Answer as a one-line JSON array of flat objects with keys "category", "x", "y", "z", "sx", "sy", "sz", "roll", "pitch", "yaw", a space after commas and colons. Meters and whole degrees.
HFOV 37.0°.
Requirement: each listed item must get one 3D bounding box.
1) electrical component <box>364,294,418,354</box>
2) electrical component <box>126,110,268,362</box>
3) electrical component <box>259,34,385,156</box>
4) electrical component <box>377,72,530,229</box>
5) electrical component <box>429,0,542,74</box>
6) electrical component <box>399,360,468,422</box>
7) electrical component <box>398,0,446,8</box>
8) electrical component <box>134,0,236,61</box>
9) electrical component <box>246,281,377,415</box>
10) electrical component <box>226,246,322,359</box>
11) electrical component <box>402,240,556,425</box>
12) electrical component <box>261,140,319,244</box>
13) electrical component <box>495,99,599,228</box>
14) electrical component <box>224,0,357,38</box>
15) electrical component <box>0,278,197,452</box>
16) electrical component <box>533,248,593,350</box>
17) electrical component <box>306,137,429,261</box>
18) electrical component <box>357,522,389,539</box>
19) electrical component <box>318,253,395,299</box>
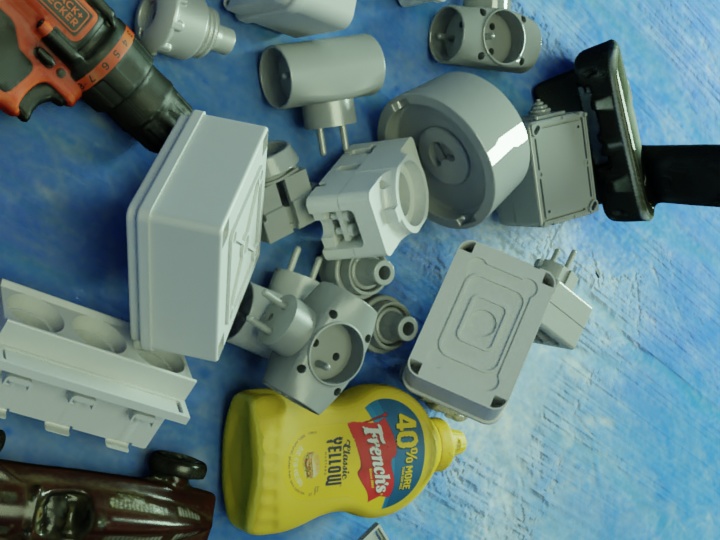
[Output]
[{"category": "electrical component", "x": 0.017, "y": 0.039, "z": 0.774, "sx": 0.043, "sy": 0.062, "sz": 0.043, "roll": -3, "pitch": 95, "yaw": -33}, {"category": "electrical component", "x": -0.095, "y": -0.021, "z": 0.646, "sx": 0.108, "sy": 0.056, "sz": 0.108, "roll": -75, "pitch": 175, "yaw": -48}, {"category": "electrical component", "x": -0.023, "y": -0.120, "z": 0.745, "sx": 0.077, "sy": 0.044, "sz": 0.079, "roll": -15, "pitch": 102, "yaw": -32}, {"category": "electrical component", "x": 0.072, "y": -0.091, "z": 0.777, "sx": 0.060, "sy": 0.108, "sz": 0.108, "roll": -37, "pitch": 113, "yaw": -32}, {"category": "electrical component", "x": 0.097, "y": -0.193, "z": 0.819, "sx": 0.077, "sy": 0.044, "sz": 0.079, "roll": 0, "pitch": 94, "yaw": -34}, {"category": "electrical component", "x": 0.061, "y": 0.086, "z": 0.820, "sx": 0.062, "sy": 0.048, "sz": 0.048, "roll": 21, "pitch": 82, "yaw": -20}, {"category": "electrical component", "x": 0.052, "y": -0.265, "z": 0.776, "sx": 0.108, "sy": 0.056, "sz": 0.108, "roll": -47, "pitch": 117, "yaw": -22}, {"category": "electrical component", "x": -0.109, "y": -0.154, "z": 0.686, "sx": 0.062, "sy": 0.048, "sz": 0.048, "roll": 12, "pitch": 87, "yaw": -41}, {"category": "electrical component", "x": -0.038, "y": 0.042, "z": 0.694, "sx": 0.079, "sy": 0.044, "sz": 0.077, "roll": 37, "pitch": 78, "yaw": -30}, {"category": "electrical component", "x": -0.049, "y": 0.024, "z": 0.740, "sx": 0.077, "sy": 0.044, "sz": 0.079, "roll": 25, "pitch": 80, "yaw": -33}, {"category": "electrical component", "x": 0.086, "y": 0.046, "z": 0.780, "sx": 0.078, "sy": 0.057, "sz": 0.113, "roll": 23, "pitch": 72, "yaw": 7}, {"category": "electrical component", "x": -0.060, "y": -0.054, "z": 0.726, "sx": 0.066, "sy": 0.048, "sz": 0.055, "roll": -29, "pitch": 117, "yaw": -29}, {"category": "electrical component", "x": 0.140, "y": -0.086, "z": 0.847, "sx": 0.062, "sy": 0.061, "sz": 0.096, "roll": -16, "pitch": 103, "yaw": -32}, {"category": "electrical component", "x": -0.040, "y": -0.216, "z": 0.706, "sx": 0.057, "sy": 0.078, "sz": 0.113, "roll": 12, "pitch": 87, "yaw": -37}, {"category": "electrical component", "x": -0.170, "y": 0.061, "z": 0.647, "sx": 0.121, "sy": 0.078, "sz": 0.063, "roll": 23, "pitch": 110, "yaw": -33}, {"category": "electrical component", "x": 0.150, "y": 0.016, "z": 0.859, "sx": 0.047, "sy": 0.066, "sz": 0.076, "roll": 36, "pitch": 75, "yaw": -31}, {"category": "electrical component", "x": 0.011, "y": -0.050, "z": 0.742, "sx": 0.089, "sy": 0.056, "sz": 0.050, "roll": -56, "pitch": 134, "yaw": -51}, {"category": "electrical component", "x": -0.004, "y": 0.256, "z": 0.778, "sx": 0.121, "sy": 0.063, "sz": 0.078, "roll": -40, "pitch": 114, "yaw": -25}, {"category": "electrical component", "x": 0.000, "y": 0.000, "z": 0.760, "sx": 0.043, "sy": 0.062, "sz": 0.043, "roll": -3, "pitch": 95, "yaw": -33}]
